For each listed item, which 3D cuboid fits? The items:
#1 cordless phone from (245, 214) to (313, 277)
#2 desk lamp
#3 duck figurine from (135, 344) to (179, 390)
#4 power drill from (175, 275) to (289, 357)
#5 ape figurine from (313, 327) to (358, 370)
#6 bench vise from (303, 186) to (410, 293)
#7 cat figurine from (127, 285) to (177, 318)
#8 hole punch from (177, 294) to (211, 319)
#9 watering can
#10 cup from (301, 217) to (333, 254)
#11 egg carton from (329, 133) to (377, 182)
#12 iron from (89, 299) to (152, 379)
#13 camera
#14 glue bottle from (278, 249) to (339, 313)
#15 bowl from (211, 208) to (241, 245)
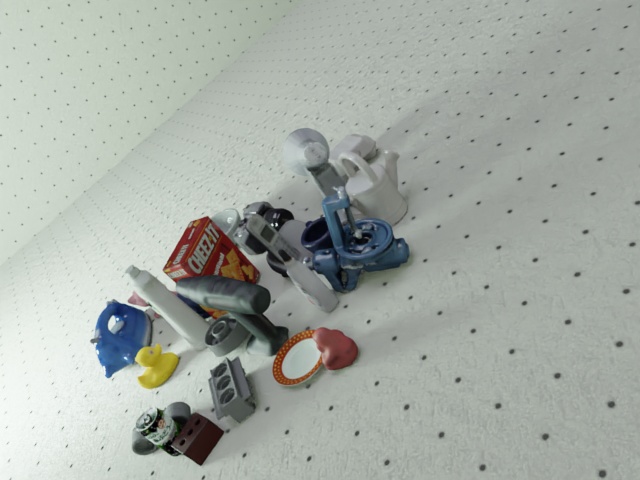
[{"bbox_3d":[-0.086,-0.012,1.328,0.093,0.185,0.148,-12,40,37],"label":"cordless phone"},{"bbox_3d":[0.010,-0.169,1.408,0.118,0.214,0.202,-40,31,-2],"label":"desk lamp"},{"bbox_3d":[-0.397,0.292,1.348,0.105,0.086,0.077,-48,32,-15],"label":"duck figurine"},{"bbox_3d":[-0.169,0.150,1.179,0.228,0.209,0.076,-6,43,41],"label":"power drill"},{"bbox_3d":[0.020,0.191,1.043,0.075,0.092,0.078,-6,44,42],"label":"ape figurine"},{"bbox_3d":[0.046,0.005,1.135,0.207,0.220,0.121,-34,31,8],"label":"bench vise"},{"bbox_3d":[-0.454,0.152,1.559,0.127,0.118,0.067,-20,36,28],"label":"cat figurine"},{"bbox_3d":[-0.292,0.136,1.440,0.101,0.091,0.108,-21,35,27],"label":"hole punch"},{"bbox_3d":[0.110,-0.129,1.269,0.100,0.194,0.173,-3,46,44],"label":"watering can"},{"bbox_3d":[0.012,0.005,1.293,0.092,0.095,0.117,-42,31,-6],"label":"cup"},{"bbox_3d":[0.080,-0.224,1.548,0.150,0.070,0.107,-45,32,-12],"label":"egg carton"},{"bbox_3d":[-0.534,0.232,1.514,0.118,0.142,0.258,-32,31,10],"label":"iron"},{"bbox_3d":[-0.146,-0.043,1.513,0.136,0.101,0.143,-1,47,46],"label":"camera"},{"bbox_3d":[-0.034,0.078,1.168,0.037,0.173,0.077,-50,33,-19],"label":"glue bottle"},{"bbox_3d":[-0.279,-0.008,1.631,0.167,0.075,0.167,-26,33,19],"label":"bowl"}]
